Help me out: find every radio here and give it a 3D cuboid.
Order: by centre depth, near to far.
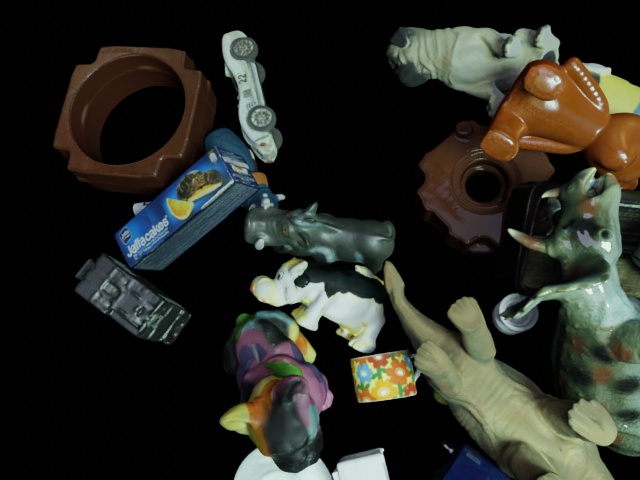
[{"bbox_3d":[0.331,0.005,0.618,0.230,0.073,0.131,5,95,-2],"label":"radio"}]

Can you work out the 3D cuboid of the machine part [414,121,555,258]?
[{"bbox_3d":[0.212,-0.069,0.699,0.179,0.056,0.179,-2,76,8],"label":"machine part"}]

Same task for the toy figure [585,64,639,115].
[{"bbox_3d":[0.382,-0.159,0.685,0.180,0.082,0.089,35,70,10],"label":"toy figure"}]

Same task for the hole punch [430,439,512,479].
[{"bbox_3d":[0.169,0.301,0.588,0.142,0.092,0.116,38,79,19],"label":"hole punch"}]

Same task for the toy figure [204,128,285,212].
[{"bbox_3d":[-0.105,-0.087,0.748,0.064,0.057,0.154,-32,74,-7],"label":"toy figure"}]

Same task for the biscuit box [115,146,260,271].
[{"bbox_3d":[-0.178,-0.036,0.708,0.203,0.062,0.059,-36,71,19],"label":"biscuit box"}]

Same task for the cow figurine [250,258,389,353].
[{"bbox_3d":[0.005,0.062,0.648,0.167,0.068,0.098,27,89,-18],"label":"cow figurine"}]

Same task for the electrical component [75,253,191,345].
[{"bbox_3d":[-0.245,0.074,0.693,0.134,0.114,0.058,32,77,15],"label":"electrical component"}]

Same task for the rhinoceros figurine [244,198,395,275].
[{"bbox_3d":[-0.001,-0.002,0.683,0.190,0.112,0.073,9,78,2],"label":"rhinoceros figurine"}]

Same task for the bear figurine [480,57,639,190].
[{"bbox_3d":[0.300,-0.119,0.613,0.196,0.120,0.132,35,39,4],"label":"bear figurine"}]

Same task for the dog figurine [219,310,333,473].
[{"bbox_3d":[-0.055,0.154,0.591,0.108,0.219,0.191,-27,74,-3],"label":"dog figurine"}]

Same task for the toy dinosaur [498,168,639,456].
[{"bbox_3d":[0.305,0.136,0.545,0.192,0.404,0.131,-4,28,36],"label":"toy dinosaur"}]

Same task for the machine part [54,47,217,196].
[{"bbox_3d":[-0.262,-0.170,0.779,0.202,0.087,0.201,5,75,11],"label":"machine part"}]

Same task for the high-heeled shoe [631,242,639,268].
[{"bbox_3d":[0.422,0.091,0.551,0.145,0.086,0.248,-17,89,2],"label":"high-heeled shoe"}]

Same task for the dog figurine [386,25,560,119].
[{"bbox_3d":[0.208,-0.251,0.740,0.191,0.172,0.121,36,120,40],"label":"dog figurine"}]

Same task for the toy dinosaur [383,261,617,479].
[{"bbox_3d":[0.219,0.201,0.547,0.105,0.198,0.472,-39,72,-3],"label":"toy dinosaur"}]

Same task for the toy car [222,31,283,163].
[{"bbox_3d":[-0.098,-0.205,0.771,0.056,0.073,0.202,-15,73,0],"label":"toy car"}]
